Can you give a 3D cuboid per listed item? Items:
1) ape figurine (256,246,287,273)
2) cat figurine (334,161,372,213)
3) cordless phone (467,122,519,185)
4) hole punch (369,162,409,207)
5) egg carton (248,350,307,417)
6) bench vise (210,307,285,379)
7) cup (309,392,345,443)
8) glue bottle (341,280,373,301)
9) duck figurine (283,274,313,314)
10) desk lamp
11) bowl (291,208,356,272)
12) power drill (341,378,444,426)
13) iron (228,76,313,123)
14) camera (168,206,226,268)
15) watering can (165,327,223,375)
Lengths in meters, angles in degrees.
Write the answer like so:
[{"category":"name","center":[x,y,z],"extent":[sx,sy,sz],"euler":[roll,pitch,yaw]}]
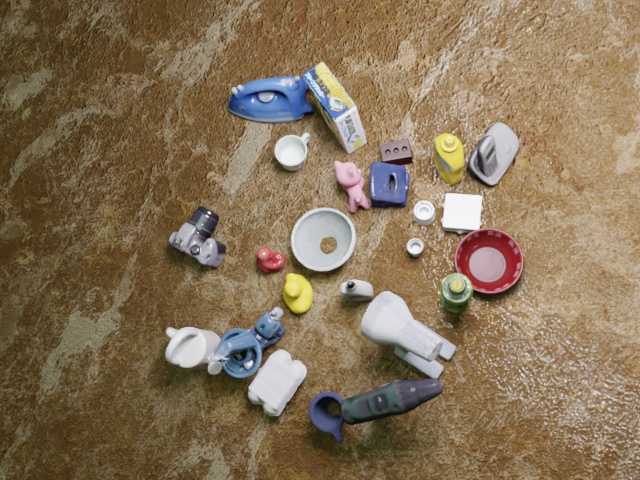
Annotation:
[{"category":"ape figurine","center":[-0.135,0.046,1.483],"extent":[0.076,0.092,0.077],"euler":[-35,72,2]},{"category":"cat figurine","center":[0.082,-0.144,1.472],"extent":[0.067,0.118,0.128],"euler":[-20,73,7]},{"category":"cordless phone","center":[0.423,-0.227,1.388],"extent":[0.094,0.185,0.148],"euler":[29,84,17]},{"category":"hole punch","center":[0.177,-0.144,1.467],"extent":[0.101,0.091,0.109],"euler":[-1,76,12]},{"category":"egg carton","center":[-0.107,0.352,1.414],"extent":[0.107,0.069,0.150],"euler":[32,85,17]},{"category":"bench vise","center":[-0.183,0.238,1.379],"extent":[0.121,0.220,0.207],"euler":[23,82,16]},{"category":"cup","center":[0.032,0.418,1.356],"extent":[0.091,0.095,0.117],"euler":[-27,73,4]},{"category":"glue bottle","center":[0.082,0.118,1.379],"extent":[0.078,0.173,0.037],"euler":[-8,75,10]},{"category":"duck figurine","center":[-0.062,0.133,1.450],"extent":[0.077,0.086,0.104],"euler":[-14,74,8]},{"category":"desk lamp","center":[0.205,0.219,1.308],"extent":[0.203,0.214,0.118],"euler":[32,84,17]},{"category":"bowl","center":[0.014,0.005,1.472],"extent":[0.167,0.075,0.167],"euler":[-3,76,11]},{"category":"power drill","center":[0.165,0.356,1.285],"extent":[0.229,0.209,0.075],"euler":[-20,73,6]},{"category":"iron","center":[-0.152,-0.399,1.570],"extent":[0.258,0.141,0.118],"euler":[-4,76,11]},{"category":"camera","center":[-0.318,-0.015,1.530],"extent":[0.143,0.101,0.137],"euler":[26,83,16]},{"category":"watering can","center":[-0.312,0.268,1.411],"extent":[0.172,0.194,0.101],"euler":[9,78,14]}]
